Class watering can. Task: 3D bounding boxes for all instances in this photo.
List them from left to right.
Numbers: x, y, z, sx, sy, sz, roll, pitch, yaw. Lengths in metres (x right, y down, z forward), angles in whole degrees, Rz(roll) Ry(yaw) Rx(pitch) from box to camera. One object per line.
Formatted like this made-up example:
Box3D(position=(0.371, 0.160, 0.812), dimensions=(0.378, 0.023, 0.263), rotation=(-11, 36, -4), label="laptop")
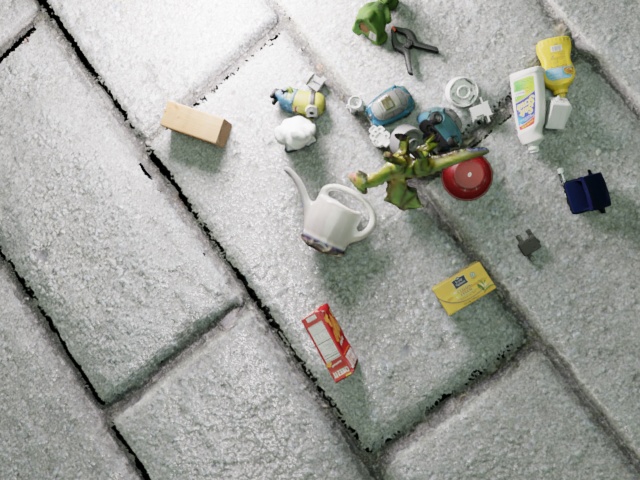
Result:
Box3D(position=(0.005, -0.083, 1.651), dimensions=(0.348, 0.104, 0.224), rotation=(25, 93, 8), label="watering can")

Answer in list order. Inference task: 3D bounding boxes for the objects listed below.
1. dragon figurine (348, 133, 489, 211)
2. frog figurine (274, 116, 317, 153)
Box3D(position=(0.293, -0.195, 1.589), dimensions=(0.410, 0.125, 0.237), rotation=(5, 133, 0), label="dragon figurine")
Box3D(position=(-0.082, -0.344, 1.646), dimensions=(0.137, 0.159, 0.123), rotation=(1, 89, 8), label="frog figurine")
